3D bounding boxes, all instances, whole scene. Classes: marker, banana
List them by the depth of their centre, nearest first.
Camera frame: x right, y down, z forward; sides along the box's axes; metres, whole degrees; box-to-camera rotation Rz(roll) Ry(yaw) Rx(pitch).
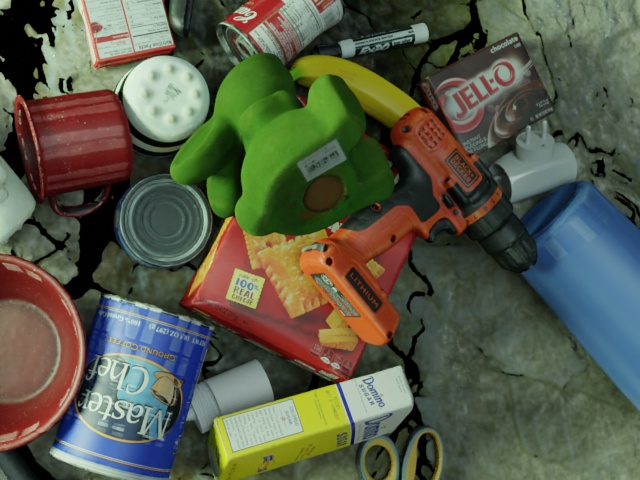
[{"bbox_3d":[0.046,-0.129,1.010,0.197,0.037,0.069,22,53,-23],"label":"banana"},{"bbox_3d":[0.048,-0.190,1.032,0.121,0.020,0.020,-15,91,-17],"label":"marker"}]

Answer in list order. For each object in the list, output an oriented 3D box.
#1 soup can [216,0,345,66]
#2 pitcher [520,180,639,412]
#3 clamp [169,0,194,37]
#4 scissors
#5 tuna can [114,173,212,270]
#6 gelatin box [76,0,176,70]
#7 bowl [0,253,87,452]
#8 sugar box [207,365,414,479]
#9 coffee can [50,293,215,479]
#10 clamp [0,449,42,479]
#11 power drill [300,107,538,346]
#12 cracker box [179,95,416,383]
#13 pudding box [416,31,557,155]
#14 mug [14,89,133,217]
[{"bbox_3d":[-0.035,-0.200,0.981,0.102,0.069,0.068,-42,99,-16],"label":"soup can"},{"bbox_3d":[0.303,0.054,1.048,0.145,0.149,0.243,-43,97,9],"label":"pitcher"},{"bbox_3d":[-0.110,-0.295,0.962,0.164,0.036,0.210,-37,82,-4],"label":"clamp"},{"bbox_3d":[0.064,0.271,1.011,0.096,0.016,0.202,19,81,-14],"label":"scissors"},{"bbox_3d":[-0.140,-0.017,0.955,0.086,0.034,0.086,1,86,-17],"label":"tuna can"},{"bbox_3d":[-0.177,-0.204,0.958,0.073,0.030,0.089,-15,91,-19],"label":"gelatin box"},{"bbox_3d":[-0.267,0.093,0.885,0.162,0.055,0.162,0,85,2],"label":"bowl"},{"bbox_3d":[-0.010,0.166,0.951,0.176,0.093,0.048,-11,67,-16],"label":"sugar box"},{"bbox_3d":[-0.158,0.126,0.905,0.102,0.103,0.140,19,81,-16],"label":"coffee can"},{"bbox_3d":[-0.243,0.226,0.907,0.171,0.039,0.120,17,87,-18],"label":"clamp"},{"bbox_3d":[0.088,0.003,0.942,0.184,0.057,0.187,48,69,-10],"label":"power drill"},{"bbox_3d":[-0.006,0.001,0.976,0.164,0.072,0.213,29,78,-14],"label":"cracker box"},{"bbox_3d":[0.164,-0.141,1.054,0.113,0.039,0.090,-29,95,-17],"label":"pudding box"},{"bbox_3d":[-0.209,-0.073,0.916,0.081,0.093,0.117,-13,121,-22],"label":"mug"}]
